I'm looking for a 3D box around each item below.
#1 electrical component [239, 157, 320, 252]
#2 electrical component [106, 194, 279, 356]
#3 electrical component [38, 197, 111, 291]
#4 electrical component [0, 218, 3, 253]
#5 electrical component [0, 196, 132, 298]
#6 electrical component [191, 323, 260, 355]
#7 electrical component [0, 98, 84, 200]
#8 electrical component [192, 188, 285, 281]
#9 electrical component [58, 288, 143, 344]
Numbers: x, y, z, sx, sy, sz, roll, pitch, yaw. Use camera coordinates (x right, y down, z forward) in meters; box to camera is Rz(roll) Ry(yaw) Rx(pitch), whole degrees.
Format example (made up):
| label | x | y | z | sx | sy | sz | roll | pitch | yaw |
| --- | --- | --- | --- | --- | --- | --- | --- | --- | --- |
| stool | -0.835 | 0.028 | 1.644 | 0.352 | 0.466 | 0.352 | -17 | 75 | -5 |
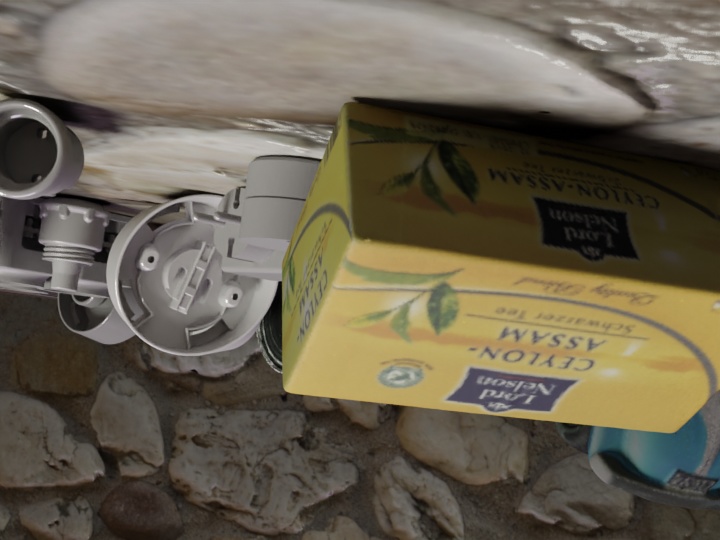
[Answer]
| label | x | y | z | sx | sy | sz | roll | pitch | yaw |
| --- | --- | --- | --- | --- | --- | --- | --- | --- | --- |
| electrical component | 0.005 | -0.005 | 0.531 | 0.138 | 0.073 | 0.052 | 10 | 174 | -32 |
| electrical component | -0.105 | 0.002 | 0.660 | 0.099 | 0.099 | 0.064 | 10 | 180 | -27 |
| electrical component | -0.198 | -0.017 | 0.734 | 0.048 | 0.062 | 0.048 | 7 | 175 | 1 |
| electrical component | -0.264 | -0.016 | 0.683 | 0.056 | 0.089 | 0.050 | 7 | 175 | 0 |
| electrical component | -0.267 | -0.017 | 0.834 | 0.105 | 0.060 | 0.186 | 12 | 173 | -43 |
| electrical component | -0.123 | 0.016 | 0.831 | 0.099 | 0.099 | 0.064 | 3 | 180 | 36 |
| electrical component | -0.138 | -0.049 | 0.452 | 0.040 | 0.040 | 0.046 | 7 | 180 | -1 |
| electrical component | -0.052 | -0.022 | 0.573 | 0.077 | 0.047 | 0.066 | 12 | 173 | -43 |
| electrical component | -0.228 | 0.018 | 0.989 | 0.099 | 0.099 | 0.064 | 3 | 167 | 38 |
